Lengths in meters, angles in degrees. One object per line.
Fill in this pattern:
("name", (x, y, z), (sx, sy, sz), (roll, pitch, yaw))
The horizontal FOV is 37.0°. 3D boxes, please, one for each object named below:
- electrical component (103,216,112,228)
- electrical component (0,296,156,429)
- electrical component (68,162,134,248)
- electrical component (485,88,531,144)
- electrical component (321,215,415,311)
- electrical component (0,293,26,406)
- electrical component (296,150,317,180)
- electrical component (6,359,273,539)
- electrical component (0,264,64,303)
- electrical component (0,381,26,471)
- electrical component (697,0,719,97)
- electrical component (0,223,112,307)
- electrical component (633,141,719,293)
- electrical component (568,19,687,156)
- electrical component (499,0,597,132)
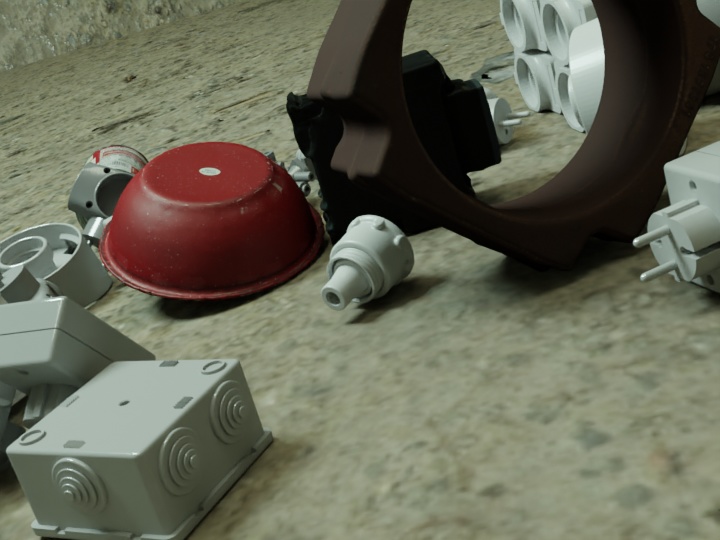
("electrical component", (-0.143, -0.026, 0.824), (0.077, 0.047, 0.066), (9, 32, 40))
("electrical component", (-0.156, 0.067, 0.571), (0.047, 0.083, 0.075), (-8, 61, 24))
("electrical component", (-0.202, -0.038, 0.880), (0.044, 0.077, 0.079), (122, 171, -74))
("electrical component", (0.098, -0.119, 0.871), (0.079, 0.043, 0.077), (-3, 25, 34))
("electrical component", (0.000, 0.000, 0.647), (0.048, 0.048, 0.062), (-1, 33, 38))
("electrical component", (-0.254, 0.069, 0.633), (0.063, 0.078, 0.121), (-39, 3, 40))
("electrical component", (-0.031, -0.096, 0.922), (0.040, 0.040, 0.078), (-28, 22, -26))
("electrical component", (-0.104, 0.082, 0.510), (0.100, 0.048, 0.100), (-4, 24, 30))
("electrical component", (-0.226, 0.023, 0.718), (0.043, 0.079, 0.077), (-39, 24, -6))
("electrical component", (-0.216, 0.066, 0.575), (0.058, 0.078, 0.057), (-34, 39, 40))
("electrical component", (0.252, -0.182, 0.828), (0.060, 0.108, 0.108), (-22, 20, 4))
("electrical component", (-0.245, 0.010, 0.822), (0.099, 0.064, 0.099), (-13, 35, 9))
("electrical component", (0.168, -0.018, 0.525), (0.077, 0.065, 0.047), (-23, 21, -14))
("electrical component", (0.178, -0.124, 0.737), (0.060, 0.108, 0.108), (-13, 20, 29))
("electrical component", (0.176, -0.182, 0.884), (0.060, 0.105, 0.186), (-19, 20, -6))
